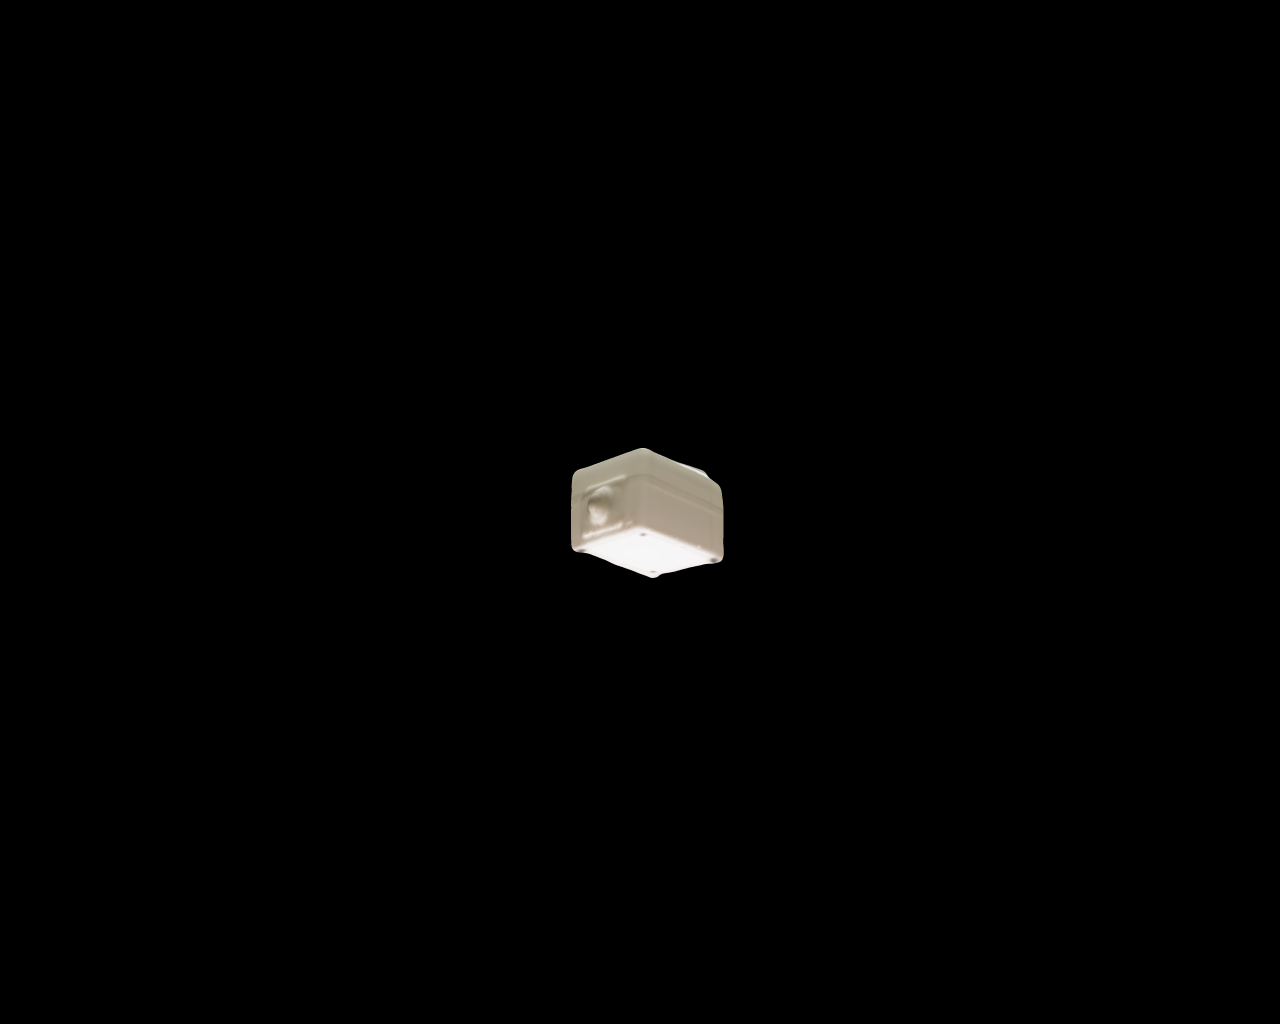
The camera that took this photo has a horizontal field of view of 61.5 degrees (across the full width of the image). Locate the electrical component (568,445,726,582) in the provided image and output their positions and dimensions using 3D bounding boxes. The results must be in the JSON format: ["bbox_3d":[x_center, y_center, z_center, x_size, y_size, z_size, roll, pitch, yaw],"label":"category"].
[{"bbox_3d":[0.001,-0.003,0.650,0.061,0.061,0.096,-17,-27,37],"label":"electrical component"}]
